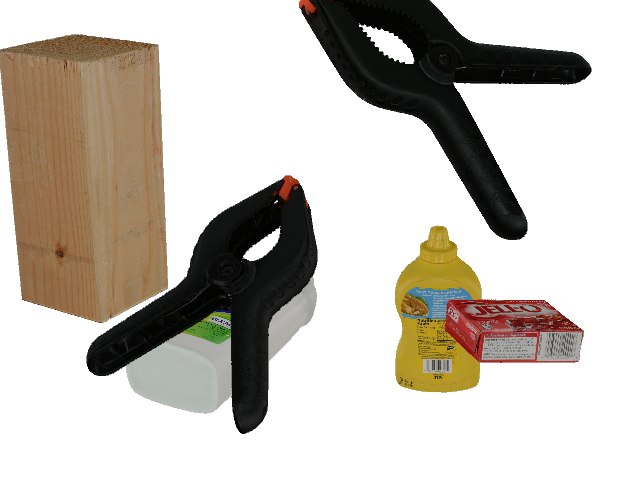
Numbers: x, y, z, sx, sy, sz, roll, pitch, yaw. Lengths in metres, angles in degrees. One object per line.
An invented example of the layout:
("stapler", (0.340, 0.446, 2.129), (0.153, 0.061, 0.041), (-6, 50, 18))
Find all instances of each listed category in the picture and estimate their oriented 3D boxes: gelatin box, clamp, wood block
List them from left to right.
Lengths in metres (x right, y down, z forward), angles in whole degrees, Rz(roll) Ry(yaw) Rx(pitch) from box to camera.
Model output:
("wood block", (-0.186, -0.052, 0.853), (0.091, 0.206, 0.090), (13, 24, 28))
("clamp", (-0.046, 0.035, 0.637), (0.120, 0.171, 0.039), (28, -24, 25))
("clamp", (0.077, -0.102, 0.711), (0.210, 0.164, 0.036), (26, -31, -10))
("gelatin box", (0.153, 0.071, 0.850), (0.089, 0.030, 0.073), (2, 15, -14))

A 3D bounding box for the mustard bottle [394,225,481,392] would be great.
("mustard bottle", (0.131, 0.075, 1.192), (0.096, 0.192, 0.058), (1, 24, 7))

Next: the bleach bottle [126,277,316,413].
("bleach bottle", (-0.080, 0.081, 1.057), (0.103, 0.068, 0.250), (13, 24, 22))
